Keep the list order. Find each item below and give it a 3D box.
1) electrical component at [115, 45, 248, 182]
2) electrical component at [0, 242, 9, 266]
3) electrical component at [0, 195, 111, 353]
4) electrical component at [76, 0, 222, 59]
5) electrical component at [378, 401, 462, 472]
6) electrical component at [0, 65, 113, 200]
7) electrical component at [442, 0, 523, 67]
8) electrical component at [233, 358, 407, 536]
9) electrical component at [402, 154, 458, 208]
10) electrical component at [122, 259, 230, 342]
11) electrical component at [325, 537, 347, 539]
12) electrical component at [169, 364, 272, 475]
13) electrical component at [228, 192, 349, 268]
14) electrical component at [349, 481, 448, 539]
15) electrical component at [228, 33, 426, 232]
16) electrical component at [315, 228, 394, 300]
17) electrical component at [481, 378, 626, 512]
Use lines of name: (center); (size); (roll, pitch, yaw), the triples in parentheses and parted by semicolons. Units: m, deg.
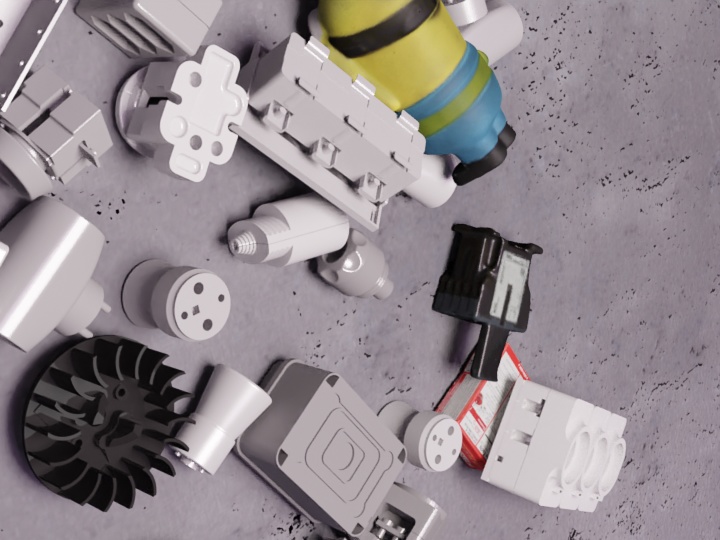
electrical component: (-0.109, -0.094, 0.640); (0.058, 0.057, 0.078); (23, 81, -44)
electrical component: (-0.221, 0.014, 0.523); (0.048, 0.100, 0.099); (33, 74, -28)
electrical component: (-0.172, 0.011, 0.607); (0.077, 0.043, 0.079); (-59, 137, -16)
electrical component: (-0.113, -0.166, 0.618); (0.047, 0.066, 0.076); (38, 71, -41)
electrical component: (0.044, 0.128, 0.827); (0.045, 0.055, 0.045); (-9, 104, -43)
electrical component: (-0.173, -0.072, 0.585); (0.055, 0.066, 0.048); (-47, 165, -19)
electrical component: (0.079, -0.188, 0.815); (0.077, 0.044, 0.079); (-39, 122, -33)
electrical component: (-0.029, 0.124, 0.753); (0.078, 0.057, 0.113); (-56, 130, -22)
electrical component: (0.035, -0.075, 0.794); (0.065, 0.044, 0.044); (17, 85, -39)
electrical component: (-0.112, 0.018, 0.657); (0.045, 0.055, 0.045); (-9, 103, -43)
electrical component: (-0.008, 0.228, 0.782); (0.064, 0.081, 0.042); (41, 64, -9)
electrical component: (-0.093, 0.100, 0.700); (0.065, 0.044, 0.044); (-56, 130, -16)
electrical component: (-0.051, -0.025, 0.717); (0.081, 0.043, 0.043); (-18, 109, -41)
electrical component: (0.030, 0.197, 0.805); (0.055, 0.050, 0.089); (-55, 160, -23)
electrical component: (-0.020, -0.092, 0.696); (0.121, 0.063, 0.078); (35, 45, -28)
electrical component: (0.000, 0.000, 0.771); (0.062, 0.043, 0.043); (39, 70, -42)
electrical component: (0.174, 0.154, 0.922); (0.150, 0.062, 0.089); (26, 84, -58)
